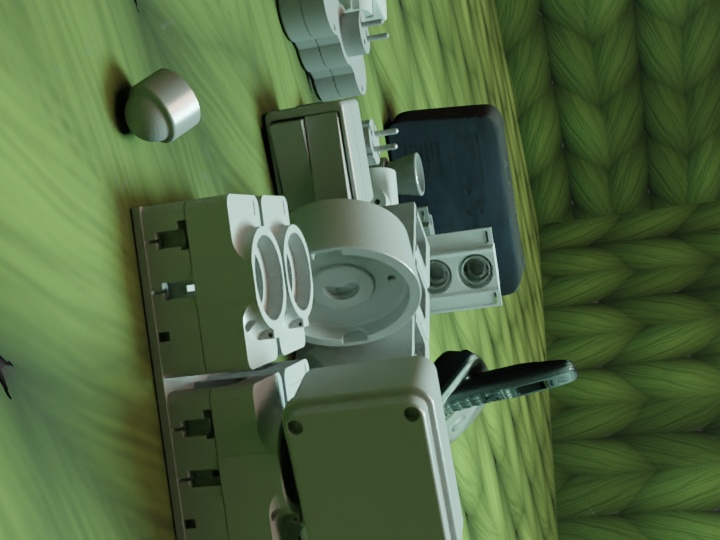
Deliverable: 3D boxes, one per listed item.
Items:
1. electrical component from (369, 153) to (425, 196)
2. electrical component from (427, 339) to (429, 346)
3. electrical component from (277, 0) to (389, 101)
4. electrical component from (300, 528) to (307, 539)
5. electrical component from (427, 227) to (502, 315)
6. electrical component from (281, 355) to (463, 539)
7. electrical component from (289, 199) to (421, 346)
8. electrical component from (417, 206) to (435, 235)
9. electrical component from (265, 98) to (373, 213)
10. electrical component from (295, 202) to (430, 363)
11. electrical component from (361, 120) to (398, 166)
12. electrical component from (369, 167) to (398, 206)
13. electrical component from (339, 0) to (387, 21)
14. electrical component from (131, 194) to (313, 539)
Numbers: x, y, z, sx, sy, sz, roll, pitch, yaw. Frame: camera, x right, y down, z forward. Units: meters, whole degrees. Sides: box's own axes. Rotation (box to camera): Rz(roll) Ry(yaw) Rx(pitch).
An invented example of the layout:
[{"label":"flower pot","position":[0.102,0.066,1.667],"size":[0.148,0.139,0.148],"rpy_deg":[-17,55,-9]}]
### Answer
[{"label":"electrical component","position":[0.035,-0.094,1.098],"size":[0.045,0.055,0.045],"rpy_deg":[-7,90,-77]},{"label":"electrical component","position":[0.030,0.045,1.008],"size":[0.095,0.054,0.059],"rpy_deg":[49,36,-67]},{"label":"electrical component","position":[-0.013,-0.199,0.911],"size":[0.138,0.074,0.052],"rpy_deg":[59,27,-60]},{"label":"electrical component","position":[-0.007,0.203,0.780],"size":[0.077,0.047,0.065],"rpy_deg":[-41,122,-75]},{"label":"electrical component","position":[0.078,0.002,1.083],"size":[0.063,0.121,0.078],"rpy_deg":[-46,127,-76]},{"label":"electrical component","position":[0.009,0.109,0.562],"size":[0.057,0.078,0.113],"rpy_deg":[-66,146,-71]},{"label":"electrical component","position":[-0.014,-0.003,0.743],"size":[0.108,0.108,0.060],"rpy_deg":[67,14,-49]},{"label":"electrical component","position":[0.064,-0.034,1.219],"size":[0.063,0.042,0.081],"rpy_deg":[-65,146,-69]},{"label":"electrical component","position":[-0.030,-0.076,0.803],"size":[0.061,0.062,0.096],"rpy_deg":[-44,125,-74]},{"label":"electrical component","position":[0.006,0.029,0.834],"size":[0.061,0.089,0.150],"rpy_deg":[67,21,-49]},{"label":"electrical component","position":[-0.006,-0.102,0.883],"size":[0.047,0.077,0.065],"rpy_deg":[69,19,-46]},{"label":"electrical component","position":[0.011,-0.058,1.006],"size":[0.079,0.043,0.077],"rpy_deg":[34,50,-72]},{"label":"electrical component","position":[-0.006,-0.256,1.032],"size":[0.083,0.047,0.075],"rpy_deg":[51,35,-66]},{"label":"electrical component","position":[-0.063,0.054,0.594],"size":[0.105,0.060,0.186],"rpy_deg":[-14,96,-77]}]
